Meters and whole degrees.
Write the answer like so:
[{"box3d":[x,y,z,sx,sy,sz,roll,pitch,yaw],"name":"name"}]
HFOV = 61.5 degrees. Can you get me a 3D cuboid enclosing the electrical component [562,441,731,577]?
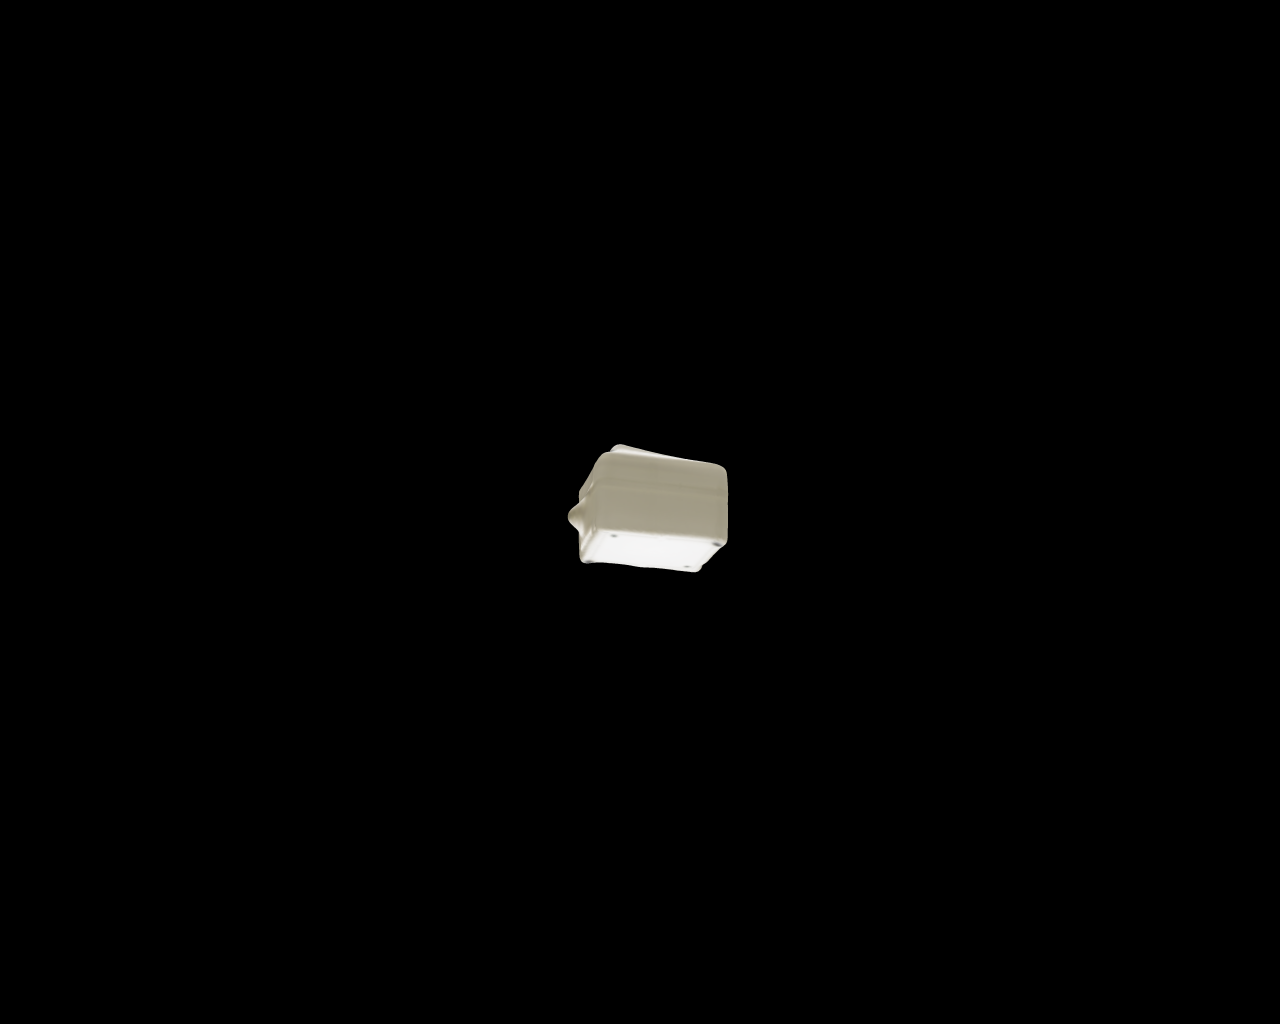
[{"box3d":[0.001,-0.003,0.650,0.096,0.061,0.061,6,-24,-14],"name":"electrical component"}]
